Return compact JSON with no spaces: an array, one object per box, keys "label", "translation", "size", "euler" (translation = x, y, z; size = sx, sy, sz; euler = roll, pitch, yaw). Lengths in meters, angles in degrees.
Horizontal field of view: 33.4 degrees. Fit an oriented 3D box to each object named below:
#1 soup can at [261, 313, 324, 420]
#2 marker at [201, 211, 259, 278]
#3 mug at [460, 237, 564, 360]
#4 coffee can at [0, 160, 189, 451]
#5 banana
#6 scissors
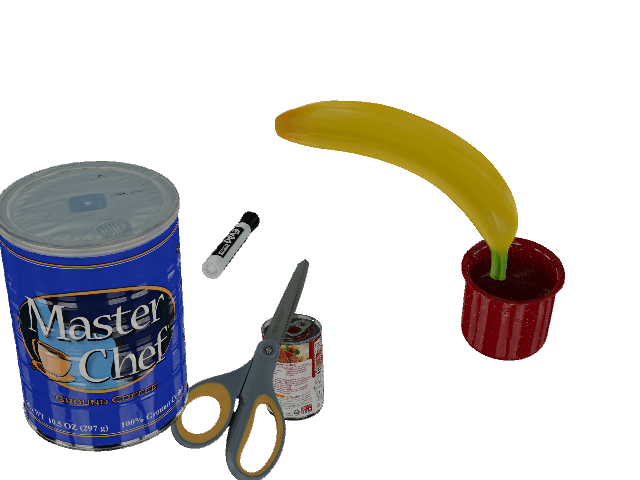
[{"label":"soup can","translation":[-0.030,0.143,1.206],"size":[0.068,0.102,0.068],"euler":[-2,24,1]},{"label":"marker","translation":[-0.086,0.002,1.046],"size":[0.020,0.020,0.121],"euler":[0,25,18]},{"label":"mug","translation":[0.170,0.049,0.996],"size":[0.093,0.081,0.117],"euler":[-12,41,-13]},{"label":"coffee can","translation":[-0.132,0.038,0.632],"size":[0.103,0.140,0.103],"euler":[1,30,-1]},{"label":"banana","translation":[0.065,-0.051,0.740],"size":[0.198,0.069,0.037],"euler":[34,5,-2]},{"label":"scissors","translation":[-0.062,0.092,0.839],"size":[0.096,0.201,0.016],"euler":[10,-35,-9]}]
